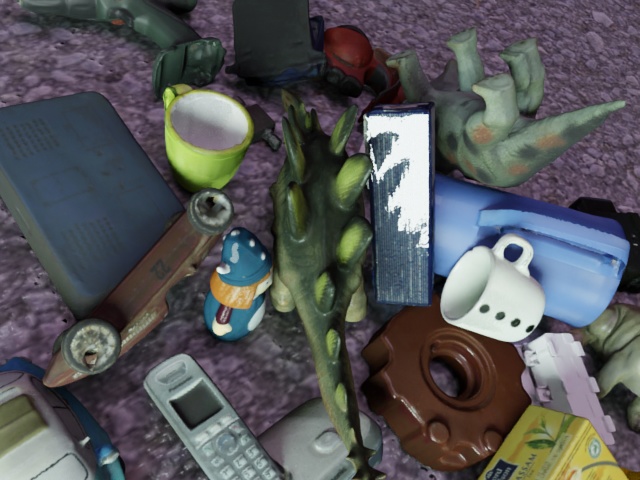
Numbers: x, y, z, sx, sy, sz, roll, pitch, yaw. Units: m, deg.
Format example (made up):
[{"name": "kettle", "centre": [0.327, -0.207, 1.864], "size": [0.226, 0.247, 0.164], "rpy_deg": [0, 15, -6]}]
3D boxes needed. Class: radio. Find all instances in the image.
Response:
[{"name": "radio", "centre": [-0.229, -0.041, 0.538], "size": [0.131, 0.073, 0.230], "rpy_deg": [-28, 72, -34]}]

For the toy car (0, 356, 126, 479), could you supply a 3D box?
[{"name": "toy car", "centre": [-0.216, 0.152, 0.394], "size": [0.109, 0.103, 0.162], "rpy_deg": [-29, 73, -34]}]

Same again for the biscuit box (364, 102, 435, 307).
[{"name": "biscuit box", "centre": [0.083, -0.033, 0.540], "size": [0.063, 0.202, 0.059], "rpy_deg": [2, 22, 16]}]

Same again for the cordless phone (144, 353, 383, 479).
[{"name": "cordless phone", "centre": [-0.052, 0.158, 0.465], "size": [0.146, 0.088, 0.184], "rpy_deg": [-31, 68, -34]}]

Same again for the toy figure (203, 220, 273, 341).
[{"name": "toy figure", "centre": [-0.073, 0.041, 0.487], "size": [0.058, 0.154, 0.064], "rpy_deg": [1, 56, -18]}]

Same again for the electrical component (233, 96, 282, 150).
[{"name": "electrical component", "centre": [-0.094, -0.145, 0.689], "size": [0.063, 0.021, 0.094], "rpy_deg": [-35, 76, -34]}]

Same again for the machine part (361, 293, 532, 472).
[{"name": "machine part", "centre": [0.132, 0.141, 0.560], "size": [0.179, 0.056, 0.179], "rpy_deg": [10, 53, -14]}]

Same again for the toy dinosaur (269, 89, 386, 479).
[{"name": "toy dinosaur", "centre": [-0.001, -0.002, 0.511], "size": [0.105, 0.198, 0.472], "rpy_deg": [-7, 55, -7]}]

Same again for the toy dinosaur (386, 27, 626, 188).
[{"name": "toy dinosaur", "centre": [0.191, -0.130, 0.629], "size": [0.131, 0.192, 0.405], "rpy_deg": [-27, 34, 1]}]

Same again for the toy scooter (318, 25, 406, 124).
[{"name": "toy scooter", "centre": [0.062, -0.227, 0.773], "size": [0.184, 0.075, 0.135], "rpy_deg": [33, 54, -3]}]

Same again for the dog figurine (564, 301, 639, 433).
[{"name": "dog figurine", "centre": [0.382, 0.108, 0.591], "size": [0.121, 0.190, 0.172], "rpy_deg": [15, 52, -11]}]

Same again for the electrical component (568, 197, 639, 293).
[{"name": "electrical component", "centre": [0.397, 0.003, 0.750], "size": [0.115, 0.058, 0.134], "rpy_deg": [4, 57, -20]}]

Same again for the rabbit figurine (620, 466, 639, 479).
[{"name": "rabbit figurine", "centre": [0.286, 0.299, 0.468], "size": [0.173, 0.162, 0.122], "rpy_deg": [-28, 82, -14]}]

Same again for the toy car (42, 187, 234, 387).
[{"name": "toy car", "centre": [-0.138, 0.036, 0.433], "size": [0.053, 0.089, 0.202], "rpy_deg": [44, 58, -17]}]

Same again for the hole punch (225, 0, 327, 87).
[{"name": "hole punch", "centre": [-0.053, -0.267, 0.734], "size": [0.142, 0.092, 0.115], "rpy_deg": [-2, 88, 14]}]

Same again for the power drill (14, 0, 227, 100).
[{"name": "power drill", "centre": [-0.239, -0.276, 0.697], "size": [0.232, 0.086, 0.207], "rpy_deg": [-29, 64, -36]}]

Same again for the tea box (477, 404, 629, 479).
[{"name": "tea box", "centre": [0.188, 0.242, 0.466], "size": [0.169, 0.068, 0.098], "rpy_deg": [-41, 104, -25]}]
